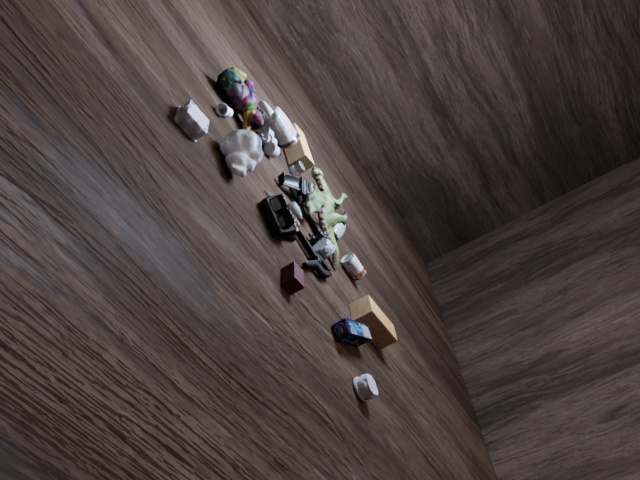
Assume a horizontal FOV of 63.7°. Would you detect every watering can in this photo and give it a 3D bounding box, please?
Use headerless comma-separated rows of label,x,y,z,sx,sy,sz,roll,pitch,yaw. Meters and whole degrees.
watering can,-0.170,-0.470,2.116,0.221,0.104,0.353,51,2,-26

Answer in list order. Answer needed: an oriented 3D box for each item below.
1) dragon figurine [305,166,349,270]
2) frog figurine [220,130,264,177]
dragon figurine,0.006,-0.102,2.028,0.240,0.121,0.418,27,53,-49
frog figurine,-0.247,-0.269,1.589,0.137,0.120,0.163,26,31,-3
